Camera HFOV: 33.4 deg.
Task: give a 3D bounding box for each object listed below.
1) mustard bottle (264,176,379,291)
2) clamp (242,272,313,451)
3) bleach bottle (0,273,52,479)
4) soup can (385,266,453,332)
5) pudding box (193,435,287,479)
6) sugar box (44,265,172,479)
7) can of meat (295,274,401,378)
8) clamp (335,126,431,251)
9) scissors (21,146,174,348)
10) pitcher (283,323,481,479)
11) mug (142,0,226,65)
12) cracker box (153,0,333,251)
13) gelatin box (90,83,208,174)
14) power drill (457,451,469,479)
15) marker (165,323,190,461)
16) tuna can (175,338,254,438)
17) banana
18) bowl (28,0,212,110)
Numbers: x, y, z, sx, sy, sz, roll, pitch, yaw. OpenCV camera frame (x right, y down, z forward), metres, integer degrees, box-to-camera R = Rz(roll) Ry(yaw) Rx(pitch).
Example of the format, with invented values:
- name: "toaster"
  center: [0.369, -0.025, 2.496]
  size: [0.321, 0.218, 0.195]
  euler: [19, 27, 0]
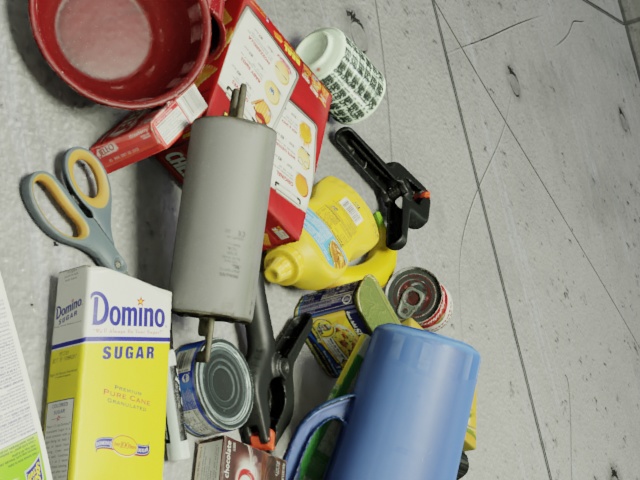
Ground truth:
- name: "mustard bottle"
  center: [-0.008, 0.002, 1.136]
  size: [0.096, 0.058, 0.191]
  euler: [54, 32, -3]
- name: "clamp"
  center: [-0.053, 0.115, 1.027]
  size: [0.120, 0.039, 0.171]
  euler: [46, 40, -38]
- name: "bleach bottle"
  center: [-0.230, 0.135, 0.702]
  size: [0.102, 0.068, 0.251]
  euler: [-18, 94, -59]
- name: "soup can"
  center: [0.121, 0.074, 1.284]
  size: [0.102, 0.068, 0.068]
  euler: [38, 42, -71]
- name: "pudding box"
  center: [-0.072, 0.238, 0.933]
  size: [0.090, 0.039, 0.113]
  euler: [35, 47, -46]
- name: "sugar box"
  center: [-0.163, 0.115, 0.828]
  size: [0.093, 0.048, 0.176]
  euler: [25, 60, -48]
- name: "can of meat"
  center: [0.033, 0.095, 1.135]
  size: [0.102, 0.084, 0.057]
  euler: [60, 32, -21]
- name: "clamp"
  center: [0.090, -0.068, 1.347]
  size: [0.164, 0.036, 0.209]
  euler: [63, 21, 6]
- name: "scissors"
  center: [-0.173, 0.002, 0.904]
  size: [0.201, 0.016, 0.096]
  euler: [49, 43, -35]
- name: "pitcher"
  center: [0.062, 0.204, 1.012]
  size: [0.149, 0.145, 0.243]
  euler: [27, 77, -52]
- name: "mug"
  center: [-0.144, -0.226, 1.013]
  size: [0.117, 0.093, 0.081]
  euler: [14, 50, -15]
- name: "cracker box"
  center: [-0.073, -0.119, 1.080]
  size: [0.164, 0.072, 0.213]
  euler: [47, 40, -36]
- name: "gelatin box"
  center: [-0.150, -0.099, 0.938]
  size: [0.030, 0.073, 0.089]
  euler: [60, 33, -19]
- name: "power drill"
  center: [0.132, 0.275, 1.154]
  size: [0.184, 0.057, 0.188]
  euler: [27, 18, -39]
- name: "marker"
  center: [-0.128, 0.126, 0.905]
  size: [0.020, 0.020, 0.121]
  euler: [-3, 84, -59]
- name: "tuna can"
  center: [-0.097, 0.131, 0.951]
  size: [0.086, 0.034, 0.086]
  euler: [34, 48, -48]
- name: "banana"
  center: [0.050, 0.031, 1.250]
  size: [0.069, 0.037, 0.197]
  euler: [44, 31, 0]
- name: "bowl"
  center: [-0.177, -0.186, 0.918]
  size: [0.161, 0.055, 0.162]
  euler: [4, 82, -29]
